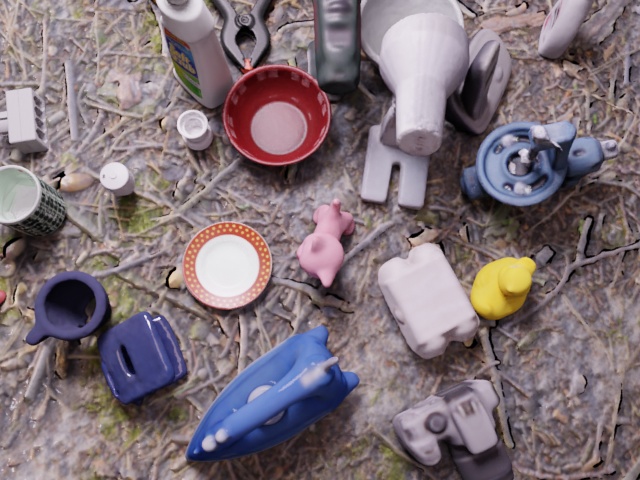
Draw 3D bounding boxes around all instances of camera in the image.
[{"bbox_3d":[0.188,0.271,0.760,0.143,0.101,0.137,-24,80,-6],"label":"camera"}]

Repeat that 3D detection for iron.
[{"bbox_3d":[-0.075,0.219,0.742,0.258,0.141,0.118,-34,81,-8],"label":"iron"}]

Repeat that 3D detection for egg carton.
[{"bbox_3d":[0.151,0.086,0.813,0.107,0.069,0.150,-27,80,-7],"label":"egg carton"}]

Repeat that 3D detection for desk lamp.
[{"bbox_3d":[0.129,-0.169,0.791,0.118,0.213,0.203,8,78,0],"label":"desk lamp"}]

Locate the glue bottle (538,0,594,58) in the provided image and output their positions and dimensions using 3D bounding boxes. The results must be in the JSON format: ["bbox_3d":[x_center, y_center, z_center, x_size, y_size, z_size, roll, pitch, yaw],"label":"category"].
[{"bbox_3d":[0.379,-0.347,0.856,0.037,0.173,0.078,12,78,1],"label":"glue bottle"}]

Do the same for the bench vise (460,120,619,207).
[{"bbox_3d":[0.312,-0.127,0.785,0.207,0.220,0.121,-28,80,-7],"label":"bench vise"}]

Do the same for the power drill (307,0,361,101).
[{"bbox_3d":[0.020,-0.301,0.817,0.075,0.208,0.230,-3,78,-2],"label":"power drill"}]

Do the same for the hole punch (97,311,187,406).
[{"bbox_3d":[-0.245,0.162,0.774,0.101,0.091,0.108,-25,80,-6],"label":"hole punch"}]

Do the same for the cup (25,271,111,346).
[{"bbox_3d":[-0.334,0.103,0.781,0.118,0.095,0.091,-43,82,-9],"label":"cup"}]

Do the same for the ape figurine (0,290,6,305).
[{"bbox_3d":[-0.491,0.079,0.782,0.076,0.092,0.078,-35,81,-8],"label":"ape figurine"}]

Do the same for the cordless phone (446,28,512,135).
[{"bbox_3d":[0.240,-0.250,0.825,0.094,0.185,0.148,24,79,4],"label":"cordless phone"}]

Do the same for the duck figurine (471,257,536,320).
[{"bbox_3d":[0.265,0.065,0.812,0.077,0.086,0.104,42,80,7],"label":"duck figurine"}]

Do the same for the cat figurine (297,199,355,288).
[{"bbox_3d":[0.007,0.003,0.801,0.067,0.118,0.128,17,78,2],"label":"cat figurine"}]

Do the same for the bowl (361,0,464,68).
[{"bbox_3d":[0.134,-0.319,0.892,0.167,0.075,0.167,0,78,-2],"label":"bowl"}]
